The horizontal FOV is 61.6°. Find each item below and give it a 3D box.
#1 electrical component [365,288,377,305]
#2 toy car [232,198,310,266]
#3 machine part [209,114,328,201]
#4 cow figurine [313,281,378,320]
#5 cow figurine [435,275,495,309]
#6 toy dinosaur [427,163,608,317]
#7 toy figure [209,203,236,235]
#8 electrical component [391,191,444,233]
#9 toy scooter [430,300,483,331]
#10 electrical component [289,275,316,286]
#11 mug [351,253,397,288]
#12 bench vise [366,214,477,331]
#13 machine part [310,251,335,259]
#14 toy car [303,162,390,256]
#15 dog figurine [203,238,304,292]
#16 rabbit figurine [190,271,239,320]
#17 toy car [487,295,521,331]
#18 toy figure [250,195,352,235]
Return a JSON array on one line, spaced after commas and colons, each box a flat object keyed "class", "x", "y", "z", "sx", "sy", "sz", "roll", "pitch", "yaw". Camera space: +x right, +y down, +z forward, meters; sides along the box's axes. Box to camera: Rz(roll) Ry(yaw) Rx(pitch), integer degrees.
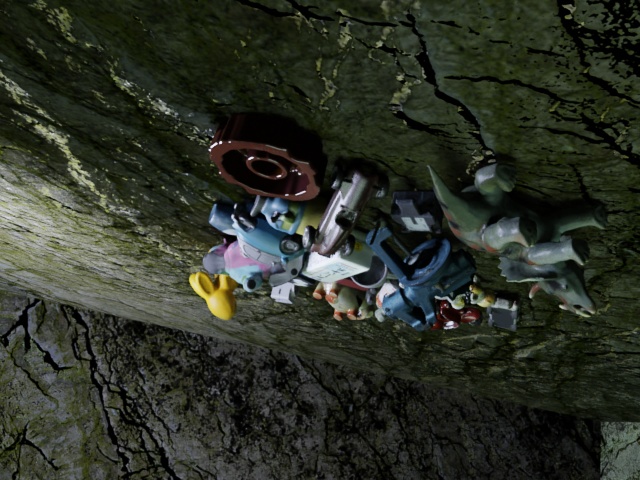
[{"class": "electrical component", "x": 0.129, "y": 0.112, "z": 1.313, "sx": 0.021, "sy": 0.094, "sz": 0.063, "roll": 13, "pitch": 123, "yaw": 1}, {"class": "toy car", "x": -0.098, "y": -0.004, "z": 1.017, "sx": 0.161, "sy": 0.109, "sz": 0.102, "roll": 20, "pitch": 118, "yaw": -14}, {"class": "machine part", "x": -0.075, "y": -0.121, "z": 0.800, "sx": 0.179, "sy": 0.056, "sz": 0.179, "roll": 11, "pitch": 160, "yaw": 4}, {"class": "cow figurine", "x": 0.074, "y": 0.137, "z": 1.362, "sx": 0.086, "sy": 0.127, "sz": 0.194, "roll": -7, "pitch": 139, "yaw": 40}, {"class": "cow figurine", "x": 0.304, "y": 0.108, "z": 1.205, "sx": 0.168, "sy": 0.068, "sz": 0.098, "roll": 2, "pitch": 152, "yaw": 23}, {"class": "toy dinosaur", "x": 0.278, "y": -0.017, "z": 0.814, "sx": 0.405, "sy": 0.131, "sz": 0.192, "roll": 25, "pitch": 156, "yaw": -19}, {"class": "toy figure", "x": -0.144, "y": -0.032, "z": 1.086, "sx": 0.154, "sy": 0.057, "sz": 0.064, "roll": 17, "pitch": -162, "yaw": -20}, {"class": "electrical component", "x": 0.153, "y": -0.052, "z": 0.870, "sx": 0.075, "sy": 0.048, "sz": 0.119, "roll": 0, "pitch": 157, "yaw": 28}, {"class": "toy scooter", "x": 0.319, "y": 0.188, "z": 1.400, "sx": 0.184, "sy": 0.075, "sz": 0.135, "roll": -10, "pitch": 152, "yaw": 39}, {"class": "electrical component", "x": -0.070, "y": 0.068, "z": 1.297, "sx": 0.115, "sy": 0.058, "sz": 0.134, "roll": 4, "pitch": 161, "yaw": 42}, {"class": "mug", "x": 0.124, "y": 0.069, "z": 1.189, "sx": 0.110, "sy": 0.080, "sz": 0.107, "roll": 2, "pitch": 170, "yaw": 10}, {"class": "bench vise", "x": 0.163, "y": 0.054, "z": 1.017, "sx": 0.224, "sy": 0.129, "sz": 0.240, "roll": -31, "pitch": 113, "yaw": 30}, {"class": "machine part", "x": -0.002, "y": -0.003, "z": 1.067, "sx": 0.039, "sy": 0.084, "sz": 0.139, "roll": -2, "pitch": 176, "yaw": -25}, {"class": "toy car", "x": 0.037, "y": -0.039, "z": 0.863, "sx": 0.089, "sy": 0.053, "sz": 0.202, "roll": 11, "pitch": 133, "yaw": -19}, {"class": "dog figurine", "x": -0.155, "y": 0.040, "z": 1.210, "sx": 0.191, "sy": 0.108, "sz": 0.219, "roll": -13, "pitch": -170, "yaw": -26}, {"class": "rabbit figurine", "x": -0.243, "y": 0.112, "z": 1.361, "sx": 0.162, "sy": 0.173, "sz": 0.122, "roll": 16, "pitch": 164, "yaw": -25}, {"class": "toy car", "x": 0.454, "y": 0.178, "z": 1.327, "sx": 0.074, "sy": 0.056, "sz": 0.201, "roll": 10, "pitch": 160, "yaw": 23}, {"class": "toy figure", "x": -0.026, "y": -0.046, "z": 0.943, "sx": 0.180, "sy": 0.082, "sz": 0.089, "roll": 19, "pitch": 156, "yaw": -13}]
